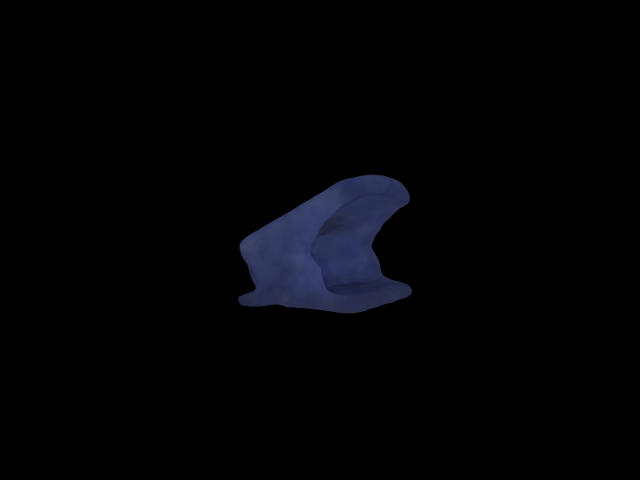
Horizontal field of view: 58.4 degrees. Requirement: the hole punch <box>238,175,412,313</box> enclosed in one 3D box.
[{"bbox_3d":[0.004,0.001,0.400,0.100,0.091,0.109,2,4,31],"label":"hole punch"}]
